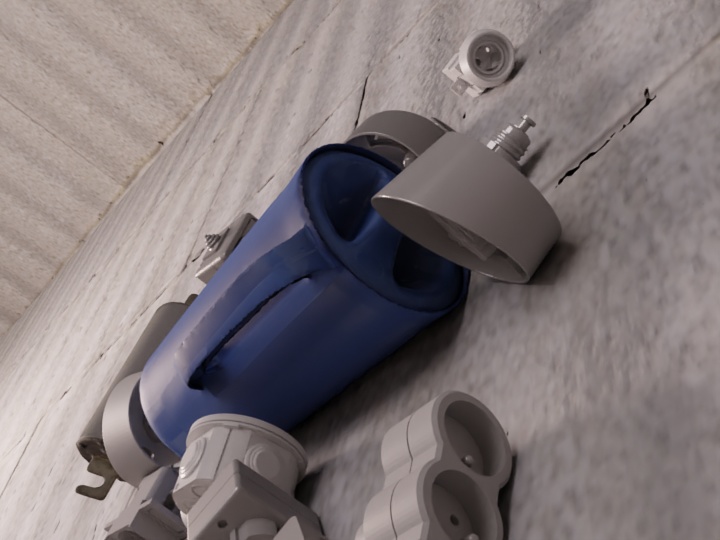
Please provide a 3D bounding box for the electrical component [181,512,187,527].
[{"bbox_3d":[-0.105,0.167,0.752,0.062,0.048,0.048,-38,21,56],"label":"electrical component"}]

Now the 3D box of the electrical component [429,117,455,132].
[{"bbox_3d":[0.060,-0.092,0.860,0.046,0.040,0.040,-54,16,14],"label":"electrical component"}]

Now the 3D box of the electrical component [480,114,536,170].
[{"bbox_3d":[0.091,-0.073,0.736,0.078,0.040,0.040,-50,17,5],"label":"electrical component"}]

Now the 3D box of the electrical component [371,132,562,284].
[{"bbox_3d":[0.064,-0.031,0.623,0.064,0.099,0.099,-48,16,-7],"label":"electrical component"}]

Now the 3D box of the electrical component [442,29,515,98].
[{"bbox_3d":[0.103,-0.177,0.909,0.066,0.048,0.055,-52,9,-3],"label":"electrical component"}]

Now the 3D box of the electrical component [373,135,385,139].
[{"bbox_3d":[0.014,-0.073,0.899,0.061,0.062,0.096,-40,20,33],"label":"electrical component"}]

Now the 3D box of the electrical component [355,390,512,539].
[{"bbox_3d":[0.023,0.124,0.491,0.074,0.052,0.138,-40,21,35],"label":"electrical component"}]

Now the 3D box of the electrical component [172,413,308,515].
[{"bbox_3d":[-0.077,0.132,0.690,0.080,0.080,0.051,-35,29,43],"label":"electrical component"}]

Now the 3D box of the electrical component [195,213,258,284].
[{"bbox_3d":[-0.103,-0.006,1.004,0.061,0.096,0.061,-31,26,44],"label":"electrical component"}]

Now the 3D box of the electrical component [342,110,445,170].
[{"bbox_3d":[0.027,-0.066,0.796,0.099,0.099,0.064,-34,18,45],"label":"electrical component"}]

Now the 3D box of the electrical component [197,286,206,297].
[{"bbox_3d":[-0.086,0.042,0.870,0.099,0.099,0.064,-42,13,28],"label":"electrical component"}]

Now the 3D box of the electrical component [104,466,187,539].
[{"bbox_3d":[-0.161,0.193,0.846,0.081,0.042,0.063,-34,21,43],"label":"electrical component"}]

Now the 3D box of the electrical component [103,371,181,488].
[{"bbox_3d":[-0.167,0.130,0.901,0.064,0.099,0.099,-27,29,42],"label":"electrical component"}]

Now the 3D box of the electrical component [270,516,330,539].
[{"bbox_3d":[-0.043,0.178,0.546,0.089,0.056,0.050,-51,17,2],"label":"electrical component"}]

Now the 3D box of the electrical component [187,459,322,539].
[{"bbox_3d":[-0.058,0.157,0.611,0.047,0.066,0.076,-50,18,6],"label":"electrical component"}]
